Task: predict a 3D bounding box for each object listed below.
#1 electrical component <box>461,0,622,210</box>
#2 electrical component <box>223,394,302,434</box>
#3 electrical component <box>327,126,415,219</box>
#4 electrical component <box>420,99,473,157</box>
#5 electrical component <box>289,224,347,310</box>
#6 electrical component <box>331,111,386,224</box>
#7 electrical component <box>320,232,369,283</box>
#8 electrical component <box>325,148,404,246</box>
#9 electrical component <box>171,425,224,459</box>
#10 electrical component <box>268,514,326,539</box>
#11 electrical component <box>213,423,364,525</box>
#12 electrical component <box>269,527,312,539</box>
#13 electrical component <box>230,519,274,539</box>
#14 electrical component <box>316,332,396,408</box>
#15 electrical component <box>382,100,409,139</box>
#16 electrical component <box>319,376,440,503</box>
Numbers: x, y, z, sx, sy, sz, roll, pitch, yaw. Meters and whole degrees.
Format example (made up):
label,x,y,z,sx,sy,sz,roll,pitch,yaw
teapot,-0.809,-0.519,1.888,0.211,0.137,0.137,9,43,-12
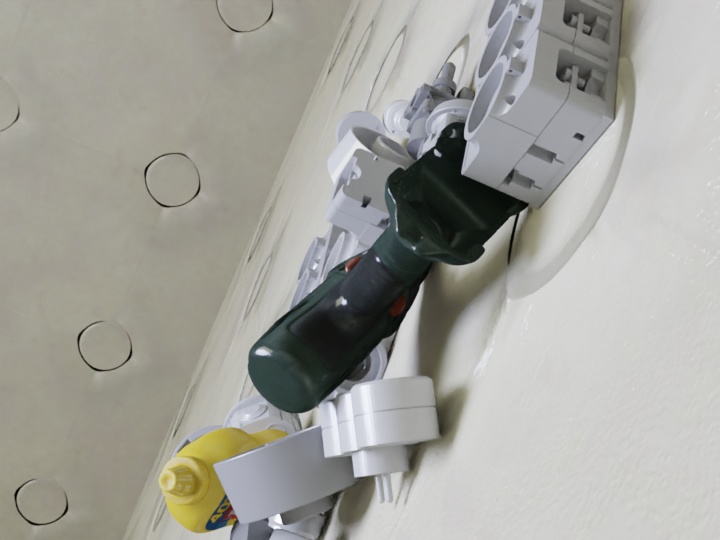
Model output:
label,x,y,z,sx,sy,sz,roll,pitch,yaw
electrical component,0.112,-0.128,0.673,0.089,0.062,0.150,124,164,-50
electrical component,-0.096,0.169,1.076,0.080,0.080,0.051,-65,16,12
electrical component,0.018,-0.084,0.980,0.064,0.099,0.099,-58,13,19
electrical component,0.075,-0.089,0.802,0.078,0.058,0.057,129,158,-58
electrical component,-0.034,0.035,1.089,0.150,0.062,0.089,-79,15,-47
electrical component,-0.002,-0.101,1.162,0.073,0.052,0.138,-121,36,-78
electrical component,0.000,0.000,1.000,0.050,0.056,0.089,-81,16,-52
electrical component,0.022,-0.053,0.901,0.055,0.089,0.050,129,161,-58
electrical component,-0.162,0.233,1.214,0.060,0.108,0.108,123,167,-71
electrical component,-0.046,0.186,0.870,0.045,0.045,0.055,159,133,-76
electrical component,-0.048,0.154,0.800,0.108,0.108,0.060,142,109,-70
electrical component,-0.049,0.220,0.788,0.047,0.055,0.055,-67,9,-18
electrical component,-0.076,0.231,0.898,0.089,0.056,0.050,-98,32,-71
electrical component,-0.009,0.076,0.900,0.056,0.050,0.089,175,116,-79
electrical component,0.047,-0.159,1.141,0.078,0.040,0.040,-119,52,-77
electrical component,0.013,0.116,0.705,0.138,0.052,0.073,139,126,-70
